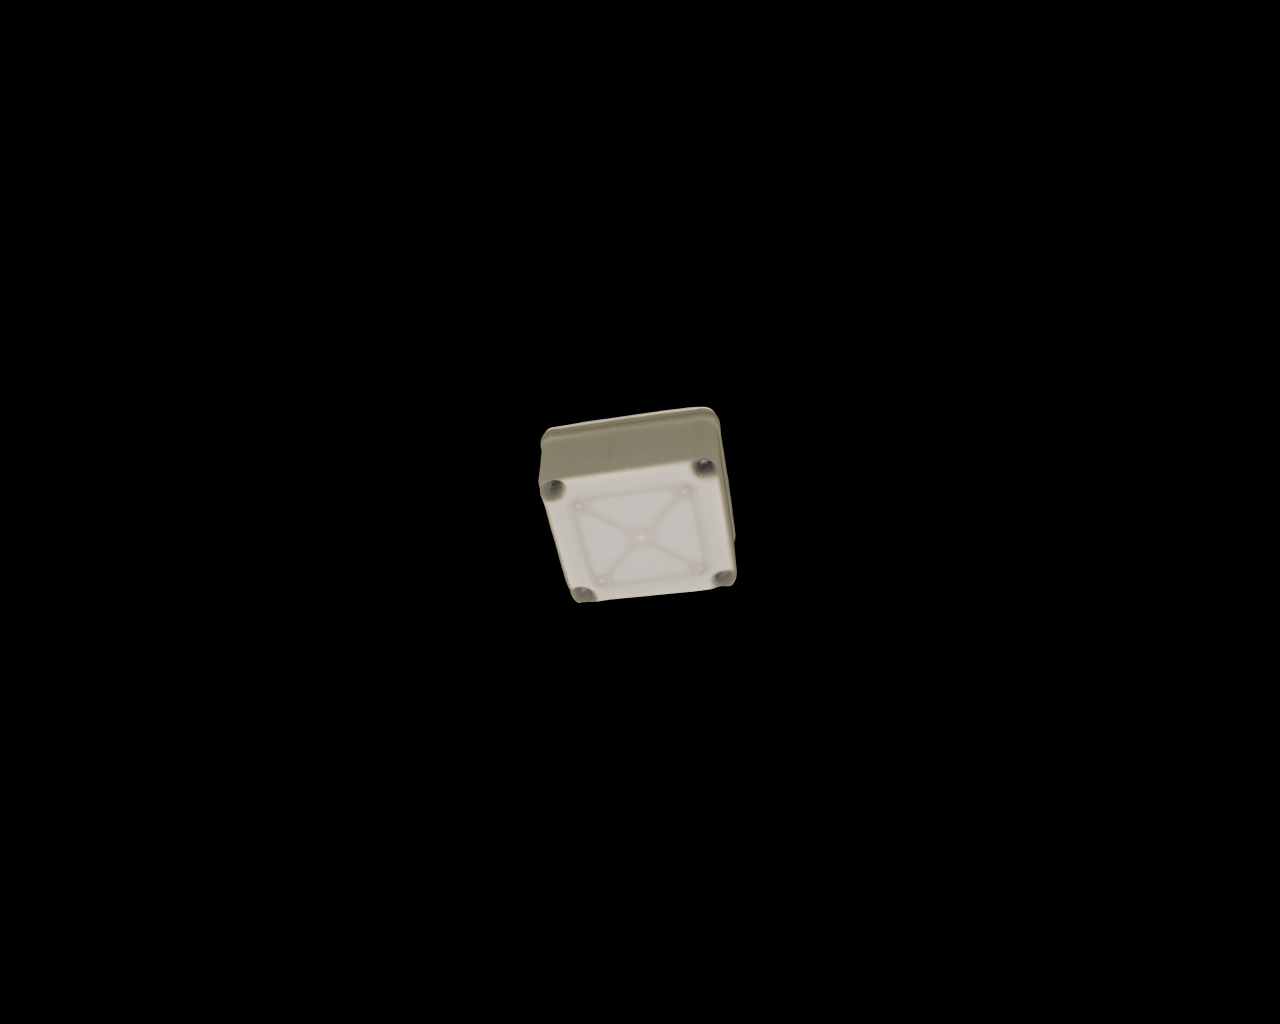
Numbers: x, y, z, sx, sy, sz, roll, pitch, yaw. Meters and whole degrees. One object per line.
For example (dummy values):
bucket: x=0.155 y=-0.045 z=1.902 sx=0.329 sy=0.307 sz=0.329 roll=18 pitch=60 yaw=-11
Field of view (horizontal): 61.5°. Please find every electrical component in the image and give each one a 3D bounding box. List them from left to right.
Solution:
electrical component: x=0.001 y=-0.003 z=0.650 sx=0.109 sy=0.108 sz=0.056 roll=-7 pitch=40 yaw=6
